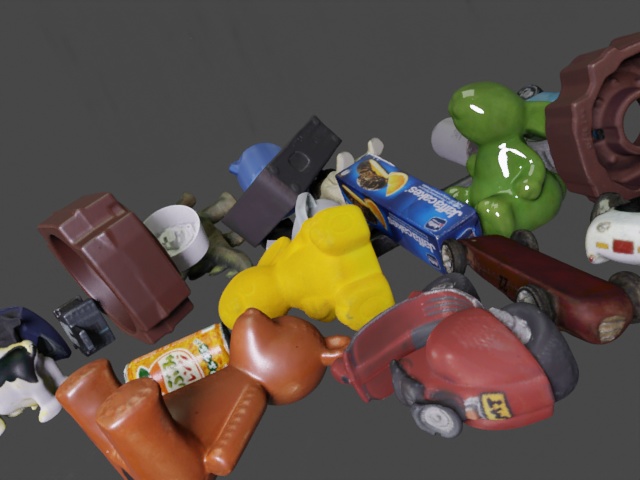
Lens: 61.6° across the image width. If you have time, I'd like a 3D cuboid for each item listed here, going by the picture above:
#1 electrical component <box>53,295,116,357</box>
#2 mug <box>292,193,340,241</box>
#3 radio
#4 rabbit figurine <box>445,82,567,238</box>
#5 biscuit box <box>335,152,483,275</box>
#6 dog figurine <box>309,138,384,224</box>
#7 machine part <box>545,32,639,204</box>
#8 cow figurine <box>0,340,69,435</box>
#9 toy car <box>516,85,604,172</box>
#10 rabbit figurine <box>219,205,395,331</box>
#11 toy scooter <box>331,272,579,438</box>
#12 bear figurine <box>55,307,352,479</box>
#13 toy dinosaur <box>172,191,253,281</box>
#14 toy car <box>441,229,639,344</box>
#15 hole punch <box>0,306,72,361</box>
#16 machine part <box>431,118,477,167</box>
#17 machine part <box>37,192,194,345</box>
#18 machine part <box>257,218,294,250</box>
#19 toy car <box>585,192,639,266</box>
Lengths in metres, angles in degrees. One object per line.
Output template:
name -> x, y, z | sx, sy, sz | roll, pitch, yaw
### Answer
electrical component -> -0.335, 0.123, 0.769 | 0.048, 0.074, 0.119 | -35, 17, -34
mug -> -0.001, -0.002, 0.695 | 0.081, 0.109, 0.107 | -12, 34, 13
radio -> -0.055, -0.101, 0.867 | 0.131, 0.073, 0.230 | -43, 12, 41
rabbit figurine -> 0.211, -0.099, 0.597 | 0.159, 0.170, 0.121 | -23, 18, 1
biscuit box -> 0.099, -0.036, 0.630 | 0.059, 0.062, 0.203 | -34, 38, -14
dog figurine -> 0.024, -0.063, 0.875 | 0.172, 0.121, 0.191 | -30, 5, -39
machine part -> 0.314, -0.119, 0.542 | 0.179, 0.179, 0.056 | -25, 14, -8
cow figurine -> -0.391, 0.181, 0.634 | 0.167, 0.098, 0.068 | -21, 24, 6
toy car -> 0.315, -0.141, 0.738 | 0.103, 0.109, 0.162 | -49, 35, -7
rabbit figurine -> -0.027, 0.038, 0.572 | 0.173, 0.121, 0.162 | -25, 13, -6
toy scooter -> 0.079, 0.084, 0.383 | 0.135, 0.075, 0.184 | -25, 15, -6
bear figurine -> -0.074, 0.106, 0.423 | 0.120, 0.131, 0.196 | 2, 36, 50
toy dinosaur -> -0.222, 0.009, 0.936 | 0.472, 0.105, 0.198 | 7, 41, 49
toy car -> 0.174, 0.033, 0.450 | 0.089, 0.053, 0.202 | -10, 15, -10
hole punch -> -0.436, 0.151, 0.761 | 0.142, 0.115, 0.092 | -16, 11, 20
machine part -> 0.246, -0.160, 0.890 | 0.079, 0.079, 0.243 | -22, 18, 0
machine part -> -0.276, 0.036, 0.732 | 0.087, 0.201, 0.201 | -44, 25, -28
machine part -> -0.054, -0.012, 0.891 | 0.084, 0.039, 0.139 | -26, 13, -38
toy car -> 0.280, -0.017, 0.422 | 0.202, 0.056, 0.074 | -14, 15, -39
